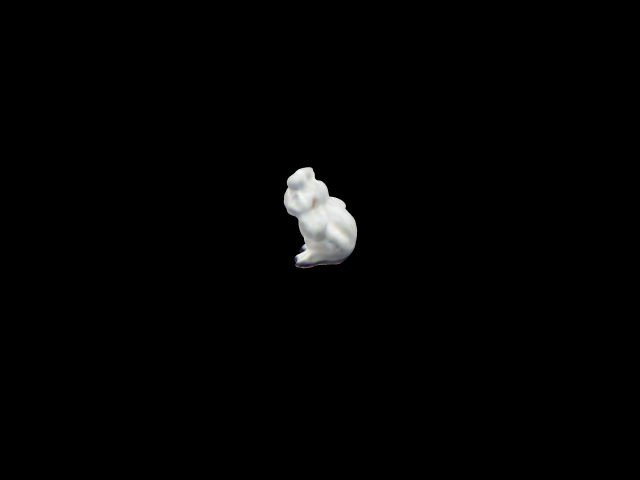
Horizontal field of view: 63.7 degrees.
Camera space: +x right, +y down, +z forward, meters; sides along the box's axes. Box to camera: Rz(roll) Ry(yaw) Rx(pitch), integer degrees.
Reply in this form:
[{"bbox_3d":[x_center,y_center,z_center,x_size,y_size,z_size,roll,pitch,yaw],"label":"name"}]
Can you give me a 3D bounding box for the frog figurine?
[{"bbox_3d":[0.003,-0.043,0.850,0.123,0.157,0.139,9,21,24],"label":"frog figurine"}]
